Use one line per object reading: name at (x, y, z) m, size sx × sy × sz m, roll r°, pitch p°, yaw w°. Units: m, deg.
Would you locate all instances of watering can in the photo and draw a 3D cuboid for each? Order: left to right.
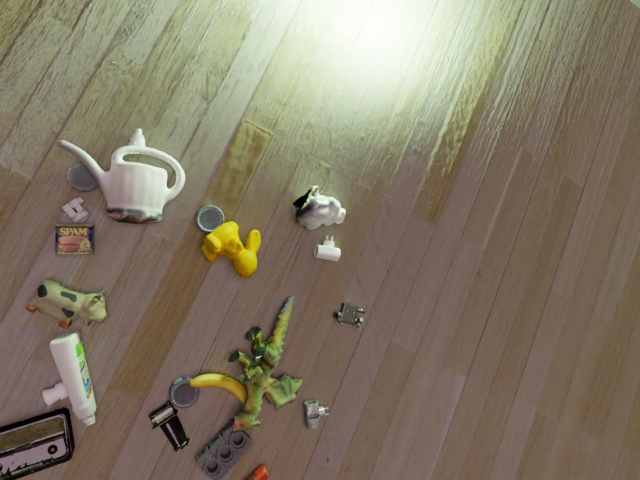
watering can at (-0.562, -0.162, 1.461) m, size 0.347 × 0.103 × 0.225 m, roll 6°, pitch 84°, yaw -26°

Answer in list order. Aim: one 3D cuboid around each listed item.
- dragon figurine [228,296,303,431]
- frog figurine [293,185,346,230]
dragon figurine at (-0.140, 0.395, 1.579) m, size 0.417 × 0.122 × 0.239 m, roll -50°, pitch 121°, yaw -31°
frog figurine at (0.005, -0.083, 1.651) m, size 0.158 × 0.125 × 0.136 m, roll 36°, pitch 109°, yaw -22°
